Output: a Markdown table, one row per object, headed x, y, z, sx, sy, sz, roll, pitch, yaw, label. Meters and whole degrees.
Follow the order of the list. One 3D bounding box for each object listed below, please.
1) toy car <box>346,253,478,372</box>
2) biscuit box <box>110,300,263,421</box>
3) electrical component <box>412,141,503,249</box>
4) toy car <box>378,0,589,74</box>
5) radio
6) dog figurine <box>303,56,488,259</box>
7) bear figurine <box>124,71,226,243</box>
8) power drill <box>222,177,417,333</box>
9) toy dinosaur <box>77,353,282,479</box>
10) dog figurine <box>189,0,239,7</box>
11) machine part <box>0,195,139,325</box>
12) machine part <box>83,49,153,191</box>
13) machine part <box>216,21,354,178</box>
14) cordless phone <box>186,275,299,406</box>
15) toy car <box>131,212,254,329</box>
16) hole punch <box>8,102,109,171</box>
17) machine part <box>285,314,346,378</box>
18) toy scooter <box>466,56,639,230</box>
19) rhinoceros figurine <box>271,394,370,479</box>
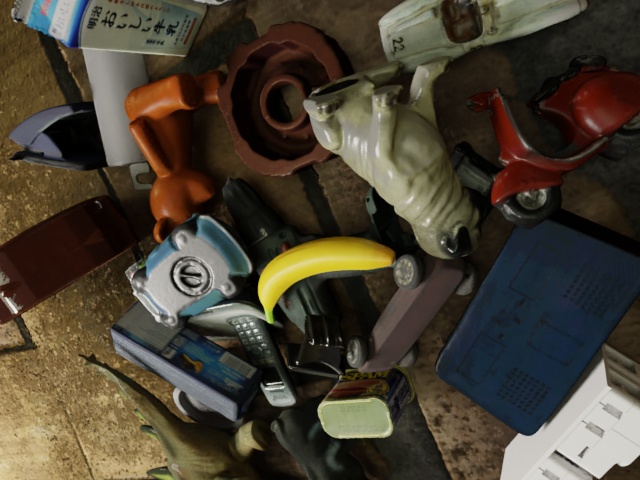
| x | y | z | sx | sy | sz | roll | pitch | yaw | label |
| --- | --- | --- | --- | --- | --- | --- | --- | --- | --- |
| 0.099 | 0.085 | 0.620 | 0.202 | 0.089 | 0.053 | -64 | 36 | 37 | toy car |
| -0.175 | 0.159 | 0.708 | 0.203 | 0.059 | 0.062 | 27 | 139 | 13 | biscuit box |
| 0.151 | -0.040 | 0.591 | 0.075 | 0.048 | 0.119 | 33 | 116 | 14 | electrical component |
| 0.157 | -0.225 | 0.532 | 0.202 | 0.056 | 0.073 | -12 | 99 | 28 | toy car |
| 0.229 | 0.082 | 0.577 | 0.131 | 0.073 | 0.229 | 30 | 113 | 16 | radio |
| 0.072 | -0.071 | 0.548 | 0.173 | 0.121 | 0.190 | 25 | 140 | 56 | dog figurine |
| -0.172 | -0.103 | 0.685 | 0.132 | 0.120 | 0.195 | -9 | 102 | 23 | bear figurine |
| -0.001 | -0.002 | 0.656 | 0.207 | 0.086 | 0.232 | -22 | 96 | 24 | power drill |
| -0.155 | 0.321 | 0.764 | 0.199 | 0.105 | 0.470 | -14 | 117 | 33 | toy dinosaur |
| -0.176 | -0.381 | 0.625 | 0.108 | 0.191 | 0.219 | -52 | 46 | 29 | dog figurine |
| -0.358 | 0.021 | 0.739 | 0.087 | 0.201 | 0.201 | 60 | 163 | -8 | machine part |
| -0.266 | -0.187 | 0.728 | 0.079 | 0.079 | 0.243 | -1 | 105 | 25 | machine part |
| -0.035 | -0.163 | 0.640 | 0.180 | 0.056 | 0.179 | 6 | 106 | 22 | machine part |
| -0.108 | 0.150 | 0.747 | 0.147 | 0.089 | 0.184 | -15 | 102 | 27 | cordless phone |
| -0.154 | 0.034 | 0.684 | 0.161 | 0.103 | 0.109 | -39 | 97 | 19 | toy car |
| -0.354 | -0.150 | 0.753 | 0.116 | 0.142 | 0.092 | 6 | 109 | 9 | hole punch |
| -0.002 | 0.136 | 0.659 | 0.084 | 0.039 | 0.138 | 17 | 145 | 2 | machine part |
| 0.219 | -0.111 | 0.505 | 0.184 | 0.075 | 0.135 | -37 | 79 | 2 | toy scooter |
| 0.013 | 0.300 | 0.714 | 0.073 | 0.112 | 0.190 | -37 | 86 | 25 | rhinoceros figurine |
